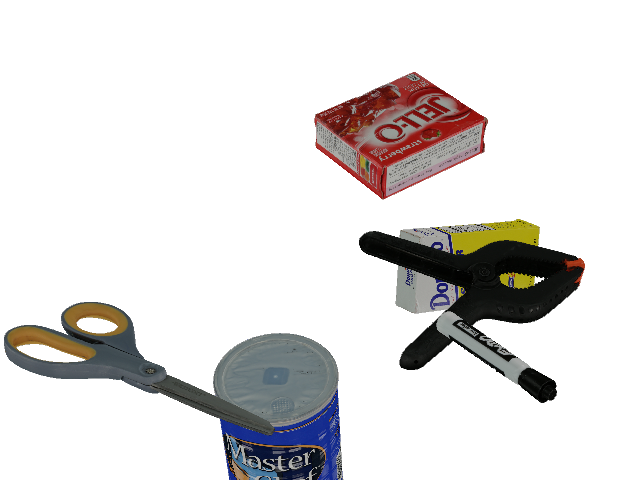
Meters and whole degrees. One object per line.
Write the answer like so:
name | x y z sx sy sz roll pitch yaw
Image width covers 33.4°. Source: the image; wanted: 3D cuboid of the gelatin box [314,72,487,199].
gelatin box | 0.052 -0.071 0.696 0.089 0.030 0.073 -26 46 -25

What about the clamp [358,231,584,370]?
clamp | 0.149 0.050 0.999 0.210 0.164 0.036 -2 -44 -5

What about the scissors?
scissors | -0.113 0.080 0.716 0.202 0.016 0.096 11 27 12

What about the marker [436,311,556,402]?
marker | 0.133 0.088 0.807 0.020 0.020 0.121 0 23 -36

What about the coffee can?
coffee can | -0.033 0.165 0.911 0.103 0.140 0.103 -2 37 2

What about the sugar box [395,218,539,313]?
sugar box | 0.173 0.029 1.249 0.175 0.093 0.048 -7 16 -31
